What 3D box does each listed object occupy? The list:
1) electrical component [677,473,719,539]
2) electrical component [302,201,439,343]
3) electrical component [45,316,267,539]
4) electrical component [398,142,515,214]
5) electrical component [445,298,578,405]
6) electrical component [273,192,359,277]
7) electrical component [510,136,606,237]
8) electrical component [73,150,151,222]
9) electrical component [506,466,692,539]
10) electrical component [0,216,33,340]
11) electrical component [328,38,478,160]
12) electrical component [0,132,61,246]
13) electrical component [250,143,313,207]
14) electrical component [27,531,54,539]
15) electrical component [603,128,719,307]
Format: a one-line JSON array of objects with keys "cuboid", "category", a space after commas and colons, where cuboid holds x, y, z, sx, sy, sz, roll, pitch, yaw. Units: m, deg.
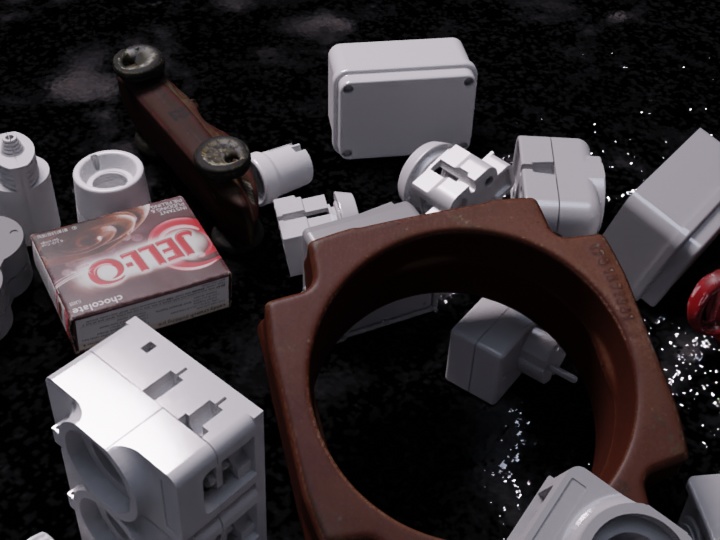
[{"cuboid": [0.225, 0.156, 0.572, 0.100, 0.048, 0.099, -3, 43, -6], "category": "electrical component"}, {"cuboid": [0.000, 0.000, 0.720, 0.096, 0.061, 0.061, -16, 46, -19], "category": "electrical component"}, {"cuboid": [-0.099, 0.112, 0.530, 0.089, 0.150, 0.062, 32, 49, 28], "category": "electrical component"}, {"cuboid": [0.066, -0.059, 0.788, 0.078, 0.058, 0.057, -42, 54, -16], "category": "electrical component"}, {"cuboid": [0.109, 0.047, 0.685, 0.076, 0.047, 0.083, 28, 49, 25], "category": "electrical component"}, {"cuboid": [-0.028, -0.028, 0.763, 0.055, 0.048, 0.066, -13, 44, -5], "category": "electrical component"}, {"cuboid": [0.145, -0.053, 0.789, 0.059, 0.053, 0.095, 3, 43, 1], "category": "electrical component"}, {"cuboid": [-0.180, -0.054, 0.781, 0.055, 0.047, 0.055, 1, 43, -1], "category": "electrical component"}, {"cuboid": [0.138, 0.183, 0.466, 0.186, 0.060, 0.105, 35, 72, 7], "category": "electrical component"}, {"cuboid": [-0.256, 0.010, 0.690, 0.052, 0.073, 0.138, 5, 43, 3], "category": "electrical component"}, {"cuboid": [0.032, -0.135, 0.856, 0.113, 0.078, 0.057, -5, 40, -7], "category": "electrical component"}, {"cuboid": [-0.241, -0.061, 0.762, 0.043, 0.081, 0.043, 1, 43, -1], "category": "electrical component"}, {"cuboid": [-0.064, -0.074, 0.814, 0.046, 0.040, 0.040, -25, 49, -33], "category": "electrical component"}, {"cuboid": [-0.156, 0.168, 0.547, 0.081, 0.043, 0.043, 31, 50, 28], "category": "electrical component"}, {"cuboid": [0.222, -0.037, 0.753, 0.057, 0.078, 0.113, 41, 53, 14], "category": "electrical component"}]
